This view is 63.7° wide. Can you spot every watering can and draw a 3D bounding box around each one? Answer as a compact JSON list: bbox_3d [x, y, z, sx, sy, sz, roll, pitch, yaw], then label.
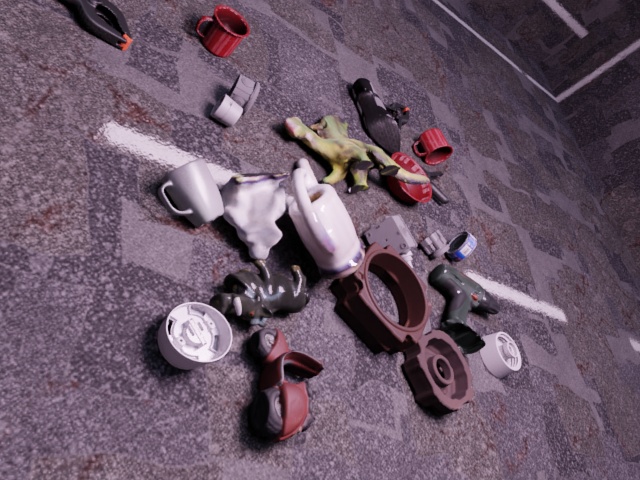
[{"bbox_3d":[0.003,-0.053,1.054,0.222,0.104,0.353,62,8,-18],"label":"watering can"}]

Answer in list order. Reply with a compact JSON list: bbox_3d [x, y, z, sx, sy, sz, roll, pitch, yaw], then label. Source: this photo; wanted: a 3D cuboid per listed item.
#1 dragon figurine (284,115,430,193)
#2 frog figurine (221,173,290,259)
[{"bbox_3d":[0.084,-0.237,1.292,0.410,0.120,0.247,2,51,-38],"label":"dragon figurine"},{"bbox_3d":[-0.121,-0.046,0.974,0.138,0.123,0.158,-20,112,-58],"label":"frog figurine"}]
